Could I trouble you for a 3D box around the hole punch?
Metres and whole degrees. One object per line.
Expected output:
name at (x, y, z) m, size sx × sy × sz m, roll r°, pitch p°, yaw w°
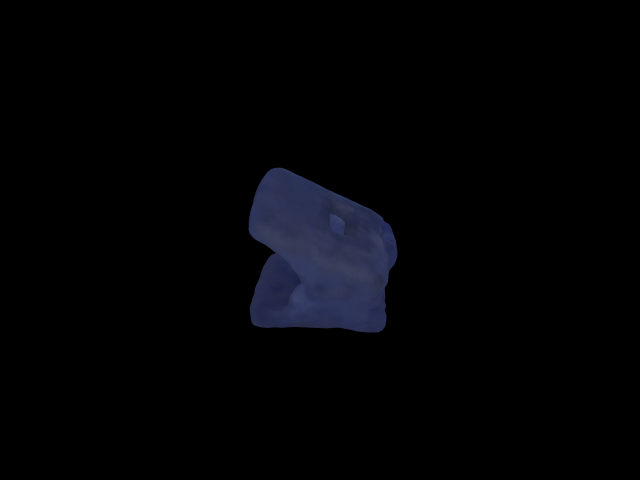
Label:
hole punch at (0.004, 0.001, 0.400) m, size 0.101 × 0.091 × 0.108 m, roll 1°, pitch 28°, yaw 3°
